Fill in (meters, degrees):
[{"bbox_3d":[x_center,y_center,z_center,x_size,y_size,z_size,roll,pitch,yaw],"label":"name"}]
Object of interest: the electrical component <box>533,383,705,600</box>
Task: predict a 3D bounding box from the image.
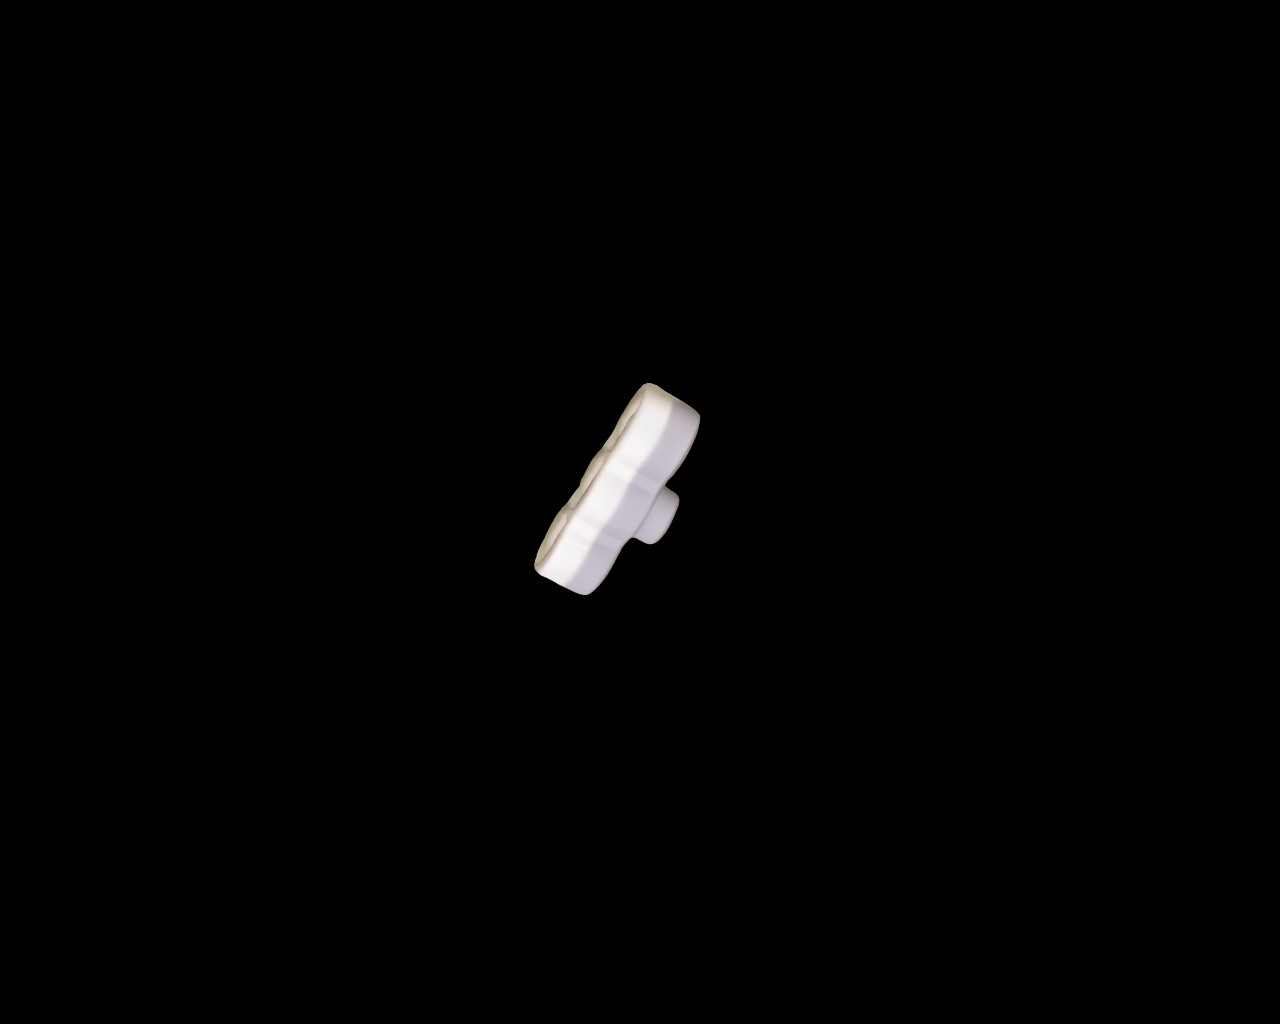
[{"bbox_3d":[0.001,-0.003,0.650,0.074,0.138,0.052,30,20,-12],"label":"electrical component"}]
